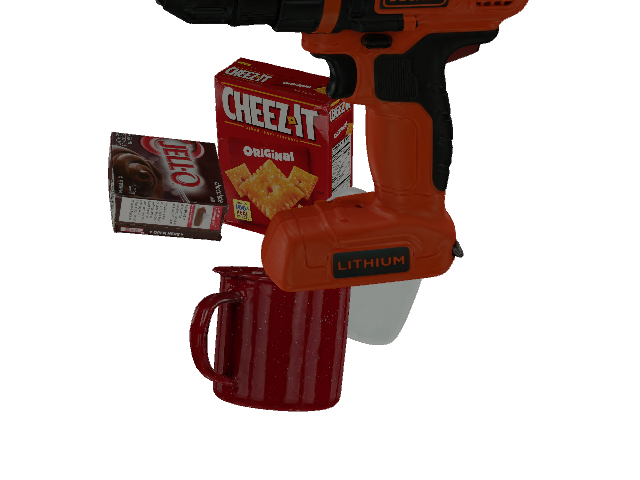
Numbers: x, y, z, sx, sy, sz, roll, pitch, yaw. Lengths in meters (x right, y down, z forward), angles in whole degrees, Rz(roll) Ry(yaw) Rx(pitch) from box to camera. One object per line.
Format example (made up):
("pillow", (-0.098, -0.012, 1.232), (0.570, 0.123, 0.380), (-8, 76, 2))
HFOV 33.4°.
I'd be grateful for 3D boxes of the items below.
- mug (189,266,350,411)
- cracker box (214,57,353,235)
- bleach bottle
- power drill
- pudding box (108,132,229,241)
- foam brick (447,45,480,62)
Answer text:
("mug", (-0.033, 0.060, 0.664), (0.093, 0.081, 0.117), (6, 2, 42))
("cracker box", (-0.046, -0.104, 1.334), (0.164, 0.214, 0.072), (17, 37, 24))
("bleach bottle", (0.032, 0.010, 1.022), (0.068, 0.102, 0.251), (19, 10, -13))
("power drill", (0.010, -0.066, 0.535), (0.184, 0.188, 0.057), (-4, 33, -13))
("pudding box", (-0.127, -0.046, 0.874), (0.090, 0.039, 0.113), (4, 33, -15))
("foam brick", (0.083, -0.168, 0.735), (0.051, 0.078, 0.053), (-27, 51, -35))
